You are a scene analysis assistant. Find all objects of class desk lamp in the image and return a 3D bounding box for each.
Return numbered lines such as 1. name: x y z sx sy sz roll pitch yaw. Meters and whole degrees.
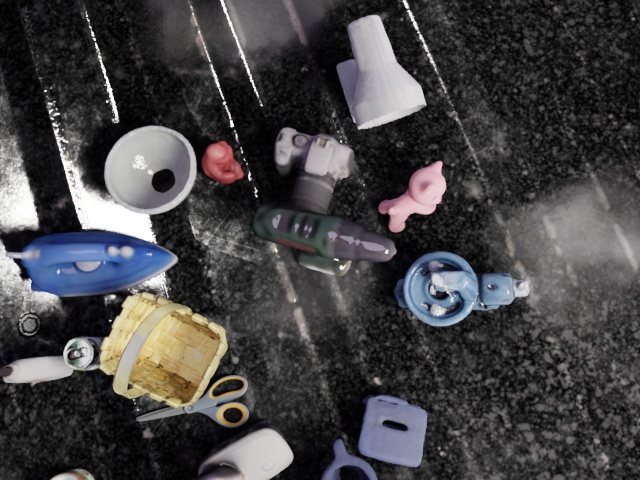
1. desk lamp: 0.094 -0.273 0.990 0.118 0.213 0.203 -18 78 0

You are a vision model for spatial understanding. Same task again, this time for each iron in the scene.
1. iron: -0.393 0.029 0.993 0.258 0.141 0.118 -5 79 2

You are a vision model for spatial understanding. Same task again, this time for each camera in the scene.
1. camera: -0.022 -0.119 1.023 0.143 0.101 0.137 16 80 6

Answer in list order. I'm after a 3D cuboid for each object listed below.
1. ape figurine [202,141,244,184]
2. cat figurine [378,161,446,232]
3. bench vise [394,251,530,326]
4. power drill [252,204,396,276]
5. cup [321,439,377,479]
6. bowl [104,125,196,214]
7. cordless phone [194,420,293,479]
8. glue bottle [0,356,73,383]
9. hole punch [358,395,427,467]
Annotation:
1. ape figurine: -0.182 -0.147 1.041 0.076 0.092 0.078 5 79 4
2. cat figurine: 0.167 -0.078 0.996 0.128 0.118 0.067 -33 79 -3
3. bench vise: 0.228 0.063 0.913 0.207 0.220 0.121 -19 78 -1
4. power drill: 0.009 0.003 0.942 0.229 0.208 0.076 15 80 6
5. cup: 0.043 0.377 0.925 0.091 0.095 0.118 -17 78 0
6. bowl: -0.301 -0.120 1.051 0.167 0.075 0.167 -1 79 3
7. cordless phone: -0.125 0.354 0.893 0.147 0.185 0.094 -33 79 -3
8. glue bottle: -0.482 0.216 0.945 0.078 0.173 0.037 -15 78 0
9. hole punch: 0.116 0.309 0.937 0.108 0.091 0.101 12 80 5
